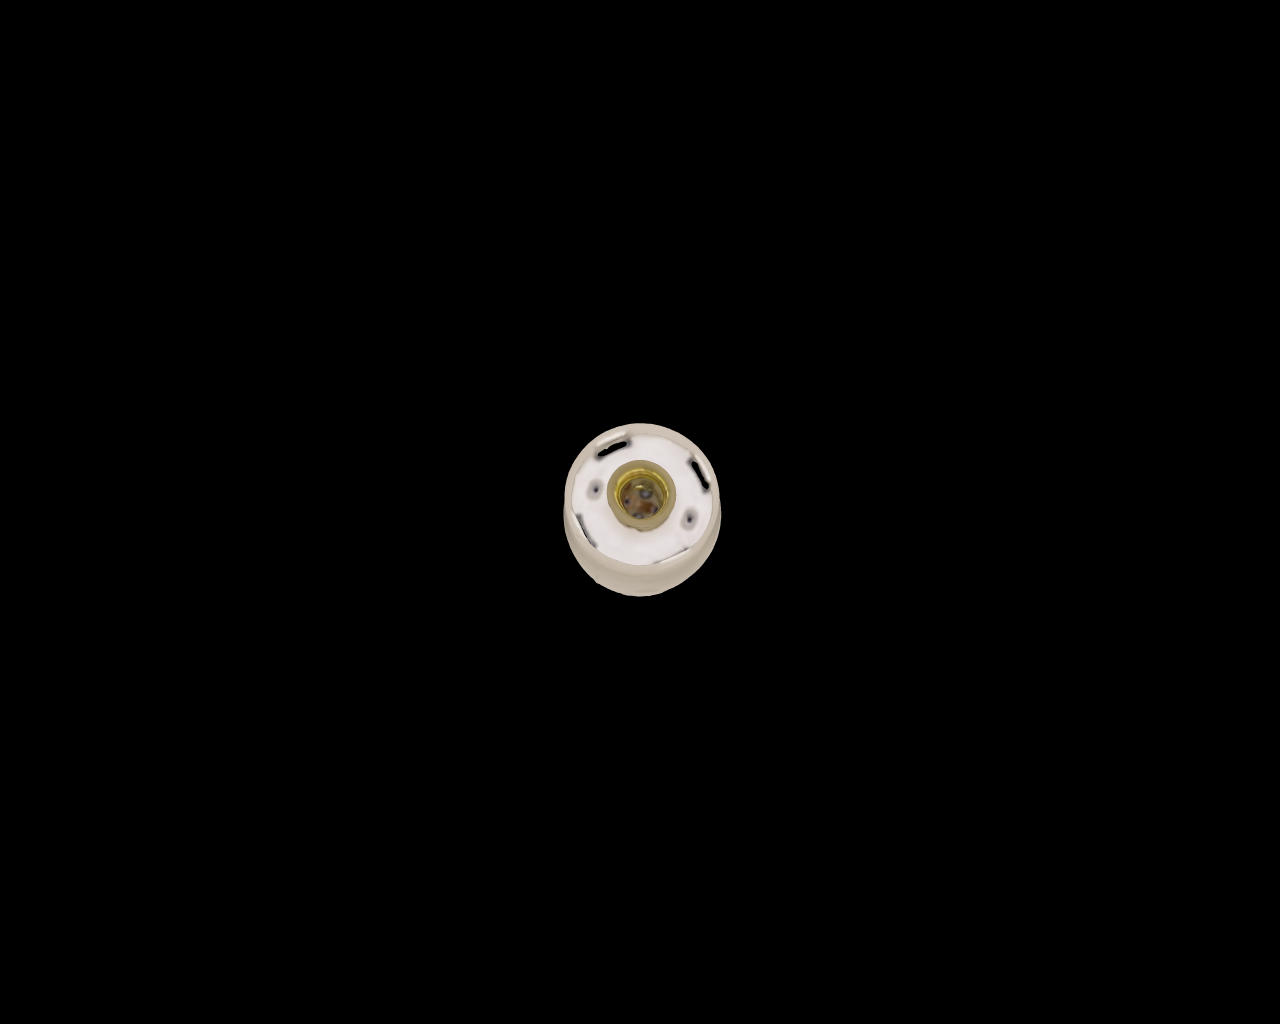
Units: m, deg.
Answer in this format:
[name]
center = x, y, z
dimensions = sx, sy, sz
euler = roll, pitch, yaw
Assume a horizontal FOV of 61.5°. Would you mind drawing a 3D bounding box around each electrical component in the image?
[electrical component]
center = 0.001, -0.003, 0.650
dimensions = 0.099, 0.099, 0.064
euler = 0, -16, 0
